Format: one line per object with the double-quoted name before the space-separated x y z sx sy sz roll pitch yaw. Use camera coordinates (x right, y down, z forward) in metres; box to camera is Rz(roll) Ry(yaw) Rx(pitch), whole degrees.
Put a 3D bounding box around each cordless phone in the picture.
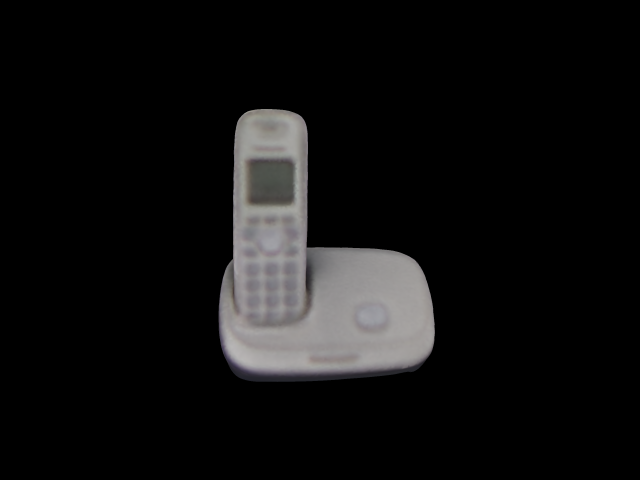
"cordless phone" 0.004 0.001 0.400 0.147 0.185 0.094 -1 5 -7
